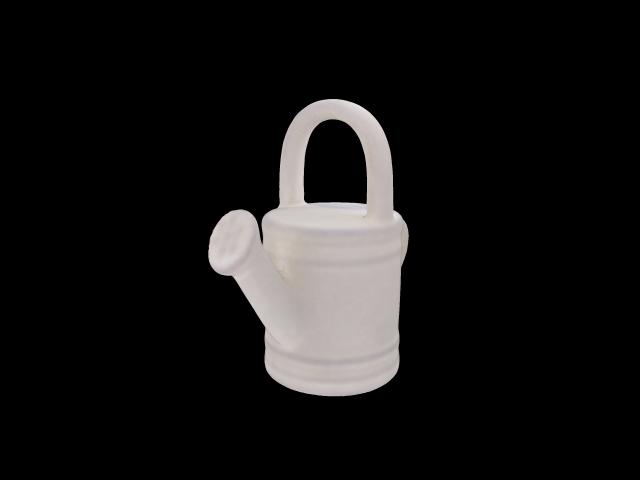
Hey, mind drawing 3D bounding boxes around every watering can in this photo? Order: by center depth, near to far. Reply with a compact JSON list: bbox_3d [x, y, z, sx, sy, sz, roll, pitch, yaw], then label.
[{"bbox_3d":[0.005,0.002,0.399,0.100,0.194,0.173,5,15,21],"label":"watering can"}]
